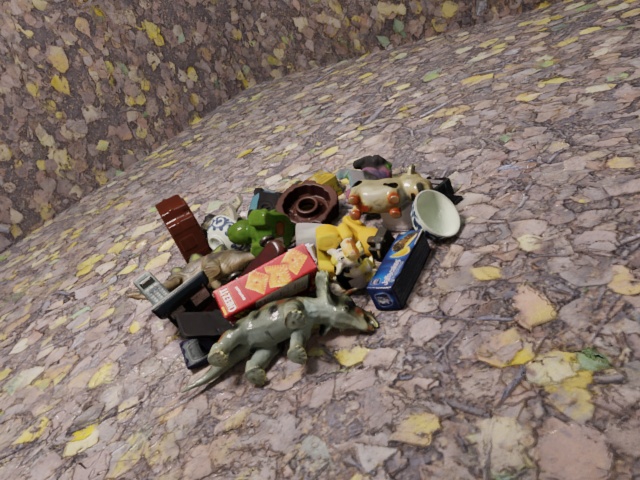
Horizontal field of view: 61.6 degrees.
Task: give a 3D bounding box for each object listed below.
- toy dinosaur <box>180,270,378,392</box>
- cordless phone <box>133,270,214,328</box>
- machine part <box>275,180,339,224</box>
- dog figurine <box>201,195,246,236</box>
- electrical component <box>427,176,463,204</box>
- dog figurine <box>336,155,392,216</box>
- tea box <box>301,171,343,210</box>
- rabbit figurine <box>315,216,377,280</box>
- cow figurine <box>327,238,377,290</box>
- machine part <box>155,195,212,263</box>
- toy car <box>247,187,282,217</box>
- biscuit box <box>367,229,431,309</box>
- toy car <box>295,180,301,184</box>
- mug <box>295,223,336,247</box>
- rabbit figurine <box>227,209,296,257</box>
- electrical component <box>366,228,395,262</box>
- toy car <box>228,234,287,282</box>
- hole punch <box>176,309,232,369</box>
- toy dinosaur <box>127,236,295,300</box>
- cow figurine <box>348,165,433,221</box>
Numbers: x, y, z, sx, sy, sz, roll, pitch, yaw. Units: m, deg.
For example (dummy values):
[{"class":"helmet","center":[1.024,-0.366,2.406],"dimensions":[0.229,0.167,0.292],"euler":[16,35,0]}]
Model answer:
[{"class":"toy dinosaur","center":[-0.094,0.179,1.079],"dimensions":[0.405,0.131,0.192],"euler":[-21,14,18]},{"class":"cordless phone","center":[-0.354,0.107,1.277],"dimensions":[0.146,0.088,0.184],"euler":[-40,46,-20]},{"class":"machine part","center":[-0.034,-0.088,1.502],"dimensions":[0.179,0.056,0.179],"euler":[-5,51,6]},{"class":"dog figurine","center":[-0.300,-0.029,1.661],"dimensions":[0.191,0.121,0.172],"euler":[-29,19,24]},{"class":"electrical component","center":[0.299,-0.120,1.355],"dimensions":[0.075,0.047,0.119],"euler":[-36,27,-20]},{"class":"dog figurine","center":[0.152,-0.142,1.459],"dimensions":[0.191,0.108,0.219],"euler":[-29,31,-13]},{"class":"tea box","center":[-0.029,-0.138,1.637],"dimensions":[0.170,0.068,0.098],"euler":[-32,29,-16]},{"class":"rabbit figurine","center":[0.076,0.012,1.264],"dimensions":[0.173,0.121,0.162],"euler":[-7,19,4]},{"class":"cow figurine","center":[0.059,0.053,1.121],"dimensions":[0.098,0.167,0.068],"euler":[-25,56,13]},{"class":"machine part","center":[-0.401,-0.025,1.599],"dimensions":[0.087,0.200,0.202],"euler":[-30,27,-15]},{"class":"toy car","center":[-0.165,-0.073,1.584],"dimensions":[0.109,0.102,0.162],"euler":[10,51,-14]},{"class":"biscuit box","center":[0.168,0.059,1.123],"dimensions":[0.059,0.062,0.203],"euler":[-5,32,35]},{"class":"toy car","center":[-0.104,-0.133,1.709],"dimensions":[0.202,0.056,0.074],"euler":[-29,21,-10]},{"class":"mug","center":[-0.003,-0.004,1.375],"dimensions":[0.107,0.080,0.109],"euler":[-2,-2,8]},{"class":"rabbit figurine","center":[-0.157,-0.031,1.382],"dimensions":[0.170,0.121,0.159],"euler":[0,18,36]},{"class":"electrical component","center":[0.144,0.020,1.181],"dimensions":[0.045,0.102,0.078],"euler":[10,55,44]},{"class":"toy car","center":[-0.146,0.076,1.274],"dimensions":[0.053,0.089,0.202],"euler":[2,-44,-53]},{"class":"hole punch","center":[-0.254,0.218,1.185],"dimensions":[0.116,0.092,0.142],"euler":[-1,17,-23]},{"class":"toy dinosaur","center":[-0.274,0.078,1.418],"dimensions":[0.472,0.104,0.199],"euler":[-14,22,-3]},{"class":"cow figurine","center":[0.169,-0.113,1.274],"dimensions":[0.195,0.085,0.127],"euler":[-4,42,14]}]
